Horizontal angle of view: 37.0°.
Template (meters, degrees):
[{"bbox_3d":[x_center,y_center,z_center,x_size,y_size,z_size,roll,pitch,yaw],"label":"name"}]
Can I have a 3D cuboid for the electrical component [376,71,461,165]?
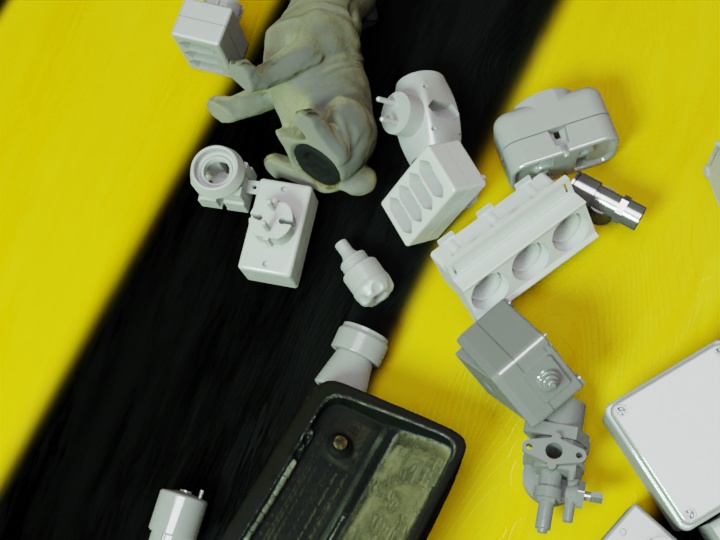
[{"bbox_3d":[0.045,-0.132,0.931,0.043,0.079,0.077,-27,65,44],"label":"electrical component"}]

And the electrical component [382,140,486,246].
[{"bbox_3d":[0.075,-0.067,0.911,0.076,0.083,0.047,-15,67,-38],"label":"electrical component"}]

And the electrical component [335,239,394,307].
[{"bbox_3d":[0.000,0.000,0.915,0.035,0.035,0.061,-35,70,-4],"label":"electrical component"}]

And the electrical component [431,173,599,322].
[{"bbox_3d":[0.125,-0.021,0.886,0.121,0.078,0.063,-36,43,-4],"label":"electrical component"}]

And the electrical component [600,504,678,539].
[{"bbox_3d":[0.222,0.218,0.798,0.083,0.075,0.047,41,82,17],"label":"electrical component"}]

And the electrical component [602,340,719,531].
[{"bbox_3d":[0.262,0.128,0.830,0.109,0.056,0.108,-30,72,-2],"label":"electrical component"}]

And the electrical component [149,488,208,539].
[{"bbox_3d":[-0.151,0.212,0.867,0.040,0.040,0.078,14,76,11],"label":"electrical component"}]

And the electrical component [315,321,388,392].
[{"bbox_3d":[-0.006,0.076,0.887,0.045,0.045,0.055,22,76,13],"label":"electrical component"}]

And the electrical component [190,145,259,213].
[{"bbox_3d":[-0.121,-0.080,0.944,0.066,0.055,0.048,9,75,10],"label":"electrical component"}]

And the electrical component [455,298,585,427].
[{"bbox_3d":[0.123,0.076,0.836,0.061,0.096,0.061,-41,115,0],"label":"electrical component"}]

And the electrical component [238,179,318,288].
[{"bbox_3d":[-0.072,-0.037,0.914,0.047,0.075,0.083,10,75,10],"label":"electrical component"}]

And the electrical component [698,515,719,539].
[{"bbox_3d":[0.297,0.221,0.801,0.056,0.050,0.089,-29,72,-3],"label":"electrical component"}]

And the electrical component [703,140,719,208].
[{"bbox_3d":[0.329,-0.060,0.876,0.061,0.061,0.096,-15,72,3],"label":"electrical component"}]

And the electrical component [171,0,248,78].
[{"bbox_3d":[-0.130,-0.228,0.985,0.047,0.065,0.076,15,76,12],"label":"electrical component"}]

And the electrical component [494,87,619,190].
[{"bbox_3d":[0.165,-0.115,0.918,0.095,0.053,0.059,-18,72,2],"label":"electrical component"}]
